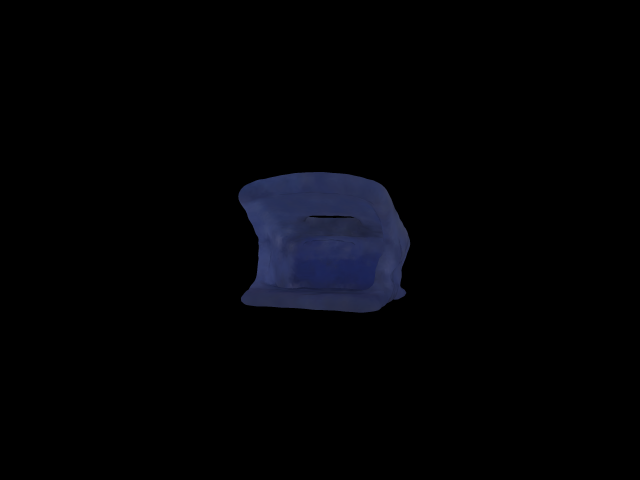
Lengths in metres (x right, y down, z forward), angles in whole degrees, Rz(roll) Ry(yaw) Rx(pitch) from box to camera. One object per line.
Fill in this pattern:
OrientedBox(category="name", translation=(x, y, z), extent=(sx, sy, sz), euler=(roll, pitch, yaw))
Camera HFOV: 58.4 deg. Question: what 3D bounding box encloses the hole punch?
OrientedBox(category="hole punch", translation=(0.004, 0.001, 0.400), extent=(0.108, 0.091, 0.101), euler=(1, 2, 20))
